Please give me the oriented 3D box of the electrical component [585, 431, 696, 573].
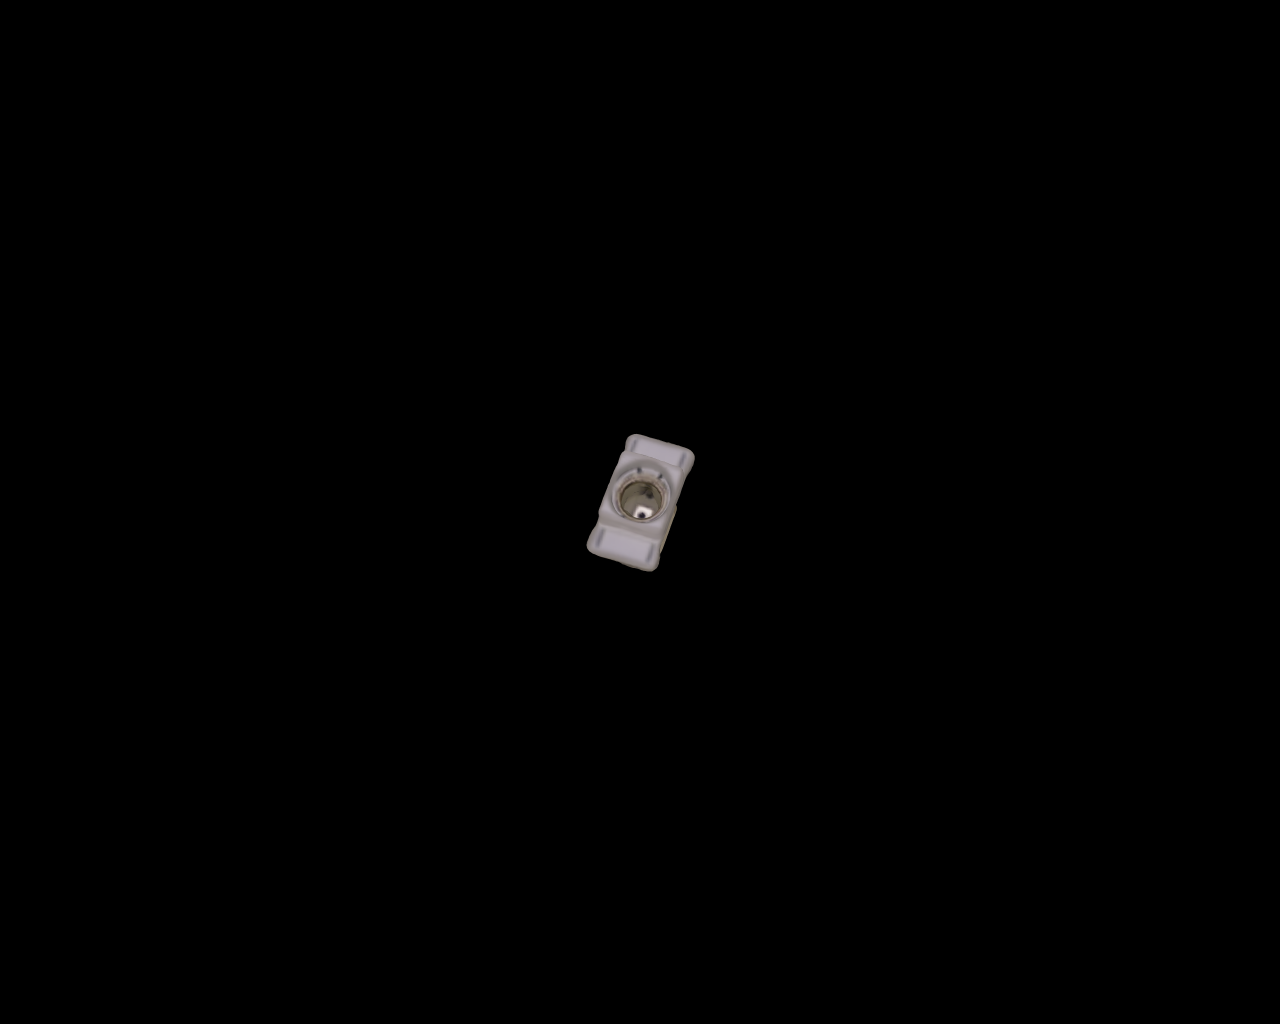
[{"bbox_3d":[0.001,-0.003,0.650,0.042,0.081,0.063,19,-19,7],"label":"electrical component"}]
